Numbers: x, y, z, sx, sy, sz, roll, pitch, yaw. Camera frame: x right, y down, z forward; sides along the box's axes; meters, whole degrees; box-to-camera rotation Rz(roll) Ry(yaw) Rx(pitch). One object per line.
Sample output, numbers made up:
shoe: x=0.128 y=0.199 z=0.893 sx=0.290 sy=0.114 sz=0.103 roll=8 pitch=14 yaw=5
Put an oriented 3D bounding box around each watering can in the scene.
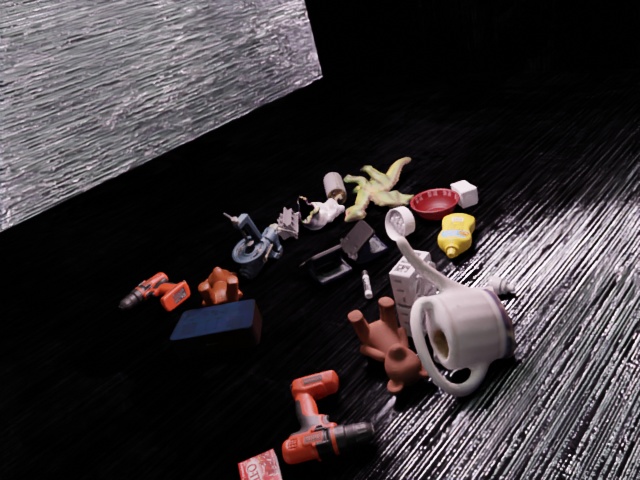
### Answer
watering can: x=0.289 y=0.147 z=1.104 sx=0.225 sy=0.353 sz=0.102 roll=-5 pitch=-19 yaw=-20

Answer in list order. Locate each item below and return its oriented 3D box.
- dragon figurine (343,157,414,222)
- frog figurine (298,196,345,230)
dragon figurine: x=0.244 y=-0.183 z=1.900 sx=0.414 sy=0.119 sz=0.247 roll=-29 pitch=48 yaw=-19
frog figurine: x=0.006 y=-0.093 z=1.852 sx=0.159 sy=0.123 sz=0.137 roll=8 pitch=-3 yaw=-43
